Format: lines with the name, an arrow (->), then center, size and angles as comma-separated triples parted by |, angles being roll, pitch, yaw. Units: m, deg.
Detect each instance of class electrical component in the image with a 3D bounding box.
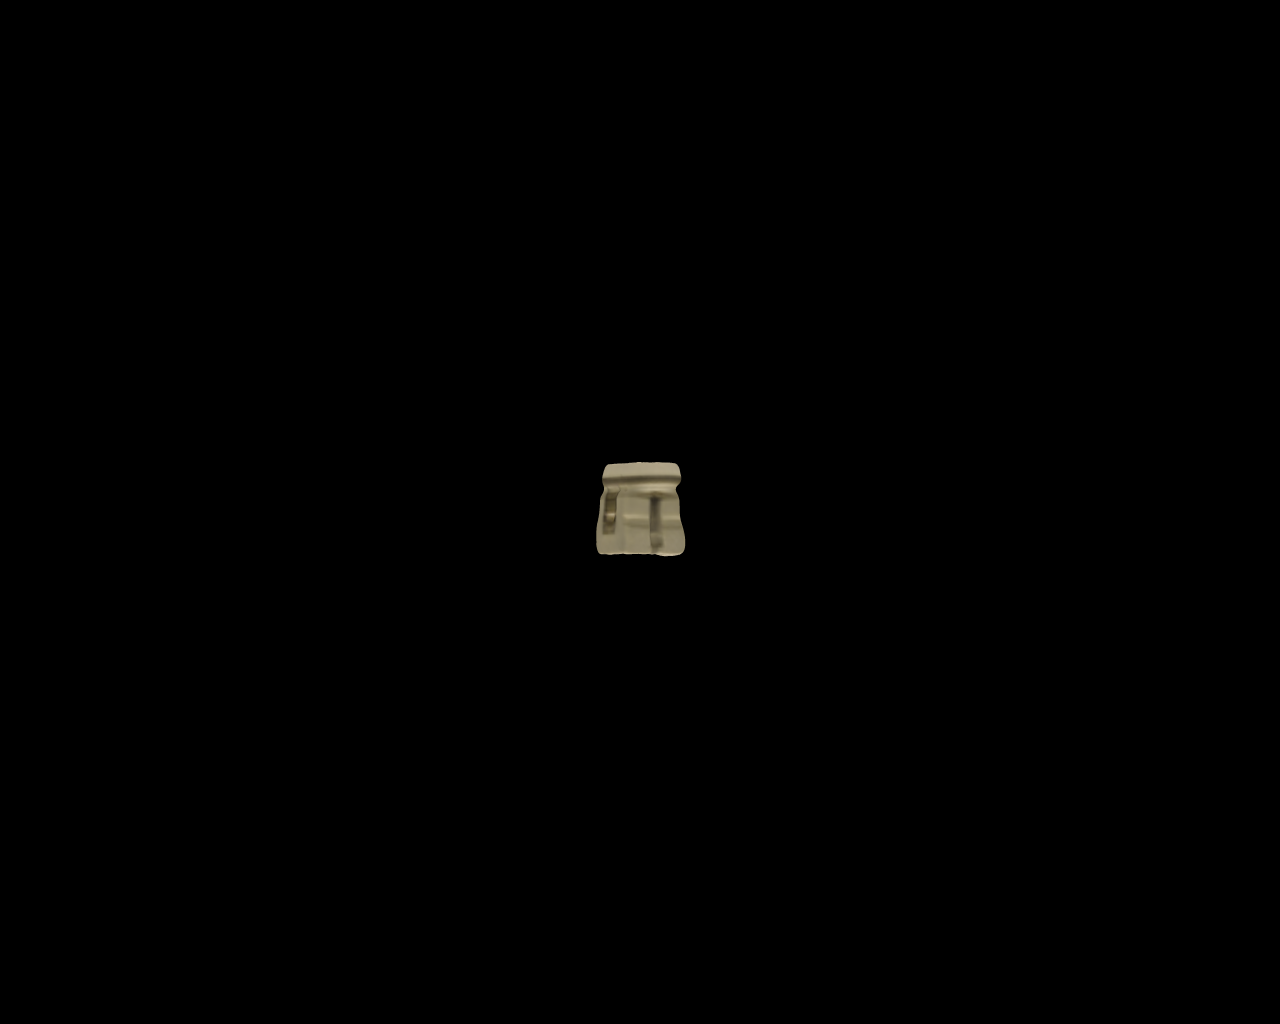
electrical component -> 0.001, -0.003, 0.650 | 0.066, 0.055, 0.048 | 1, -2, -34
